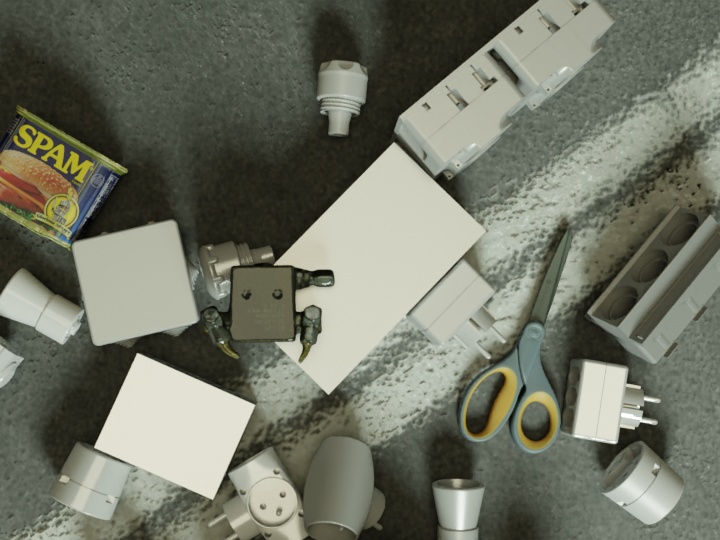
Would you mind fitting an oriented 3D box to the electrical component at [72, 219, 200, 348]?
[{"bbox_3d":[-0.185,0.012,0.903,0.100,0.048,0.099,-13,86,-3],"label":"electrical component"}]

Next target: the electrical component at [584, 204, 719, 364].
[{"bbox_3d":[0.260,0.014,0.913,0.121,0.079,0.063,-50,118,-5],"label":"electrical component"}]

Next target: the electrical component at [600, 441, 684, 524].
[{"bbox_3d":[0.239,0.180,0.907,0.047,0.055,0.055,39,85,-3],"label":"electrical component"}]

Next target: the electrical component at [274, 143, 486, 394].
[{"bbox_3d":[0.000,0.000,0.907,0.105,0.060,0.186,44,85,1],"label":"electrical component"}]

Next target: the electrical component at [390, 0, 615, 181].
[{"bbox_3d":[0.119,-0.152,0.901,0.186,0.105,0.060,-40,88,-5],"label":"electrical component"}]

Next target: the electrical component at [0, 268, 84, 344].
[{"bbox_3d":[-0.266,0.033,0.903,0.065,0.044,0.044,31,85,-5],"label":"electrical component"}]

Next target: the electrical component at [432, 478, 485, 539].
[{"bbox_3d":[0.082,0.212,0.905,0.044,0.044,0.065,1,90,-3],"label":"electrical component"}]

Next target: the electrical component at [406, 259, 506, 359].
[{"bbox_3d":[0.090,0.041,0.914,0.077,0.047,0.065,44,85,1],"label":"electrical component"}]

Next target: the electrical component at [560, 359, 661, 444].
[{"bbox_3d":[0.217,0.114,0.914,0.077,0.047,0.065,10,85,-2],"label":"electrical component"}]

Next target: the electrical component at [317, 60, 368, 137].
[{"bbox_3d":[-0.016,-0.147,0.926,0.043,0.043,0.062,5,87,-2],"label":"electrical component"}]

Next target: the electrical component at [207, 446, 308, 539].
[{"bbox_3d":[-0.088,0.200,0.895,0.079,0.044,0.077,-31,88,-4],"label":"electrical component"}]

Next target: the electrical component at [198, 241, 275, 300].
[{"bbox_3d":[-0.104,-0.004,0.912,0.062,0.048,0.048,-16,86,-10],"label":"electrical component"}]

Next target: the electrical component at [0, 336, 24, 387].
[{"bbox_3d":[-0.320,0.069,0.878,0.080,0.080,0.051,39,80,1],"label":"electrical component"}]

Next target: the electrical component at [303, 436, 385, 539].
[{"bbox_3d":[-0.006,0.190,0.894,0.079,0.043,0.077,40,44,-33],"label":"electrical component"}]

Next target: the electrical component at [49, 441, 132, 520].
[{"bbox_3d":[-0.221,0.173,0.887,0.055,0.055,0.047,24,81,-1],"label":"electrical component"}]
